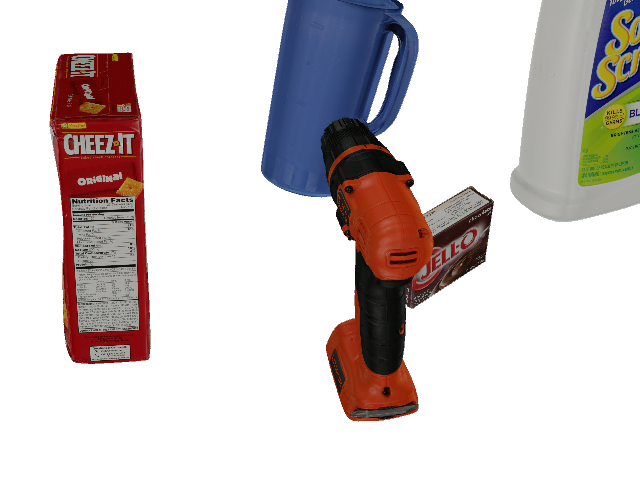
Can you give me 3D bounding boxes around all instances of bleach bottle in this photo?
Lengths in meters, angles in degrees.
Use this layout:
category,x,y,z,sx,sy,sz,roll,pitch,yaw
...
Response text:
category,x,y,z,sx,sy,sz,roll,pitch,yaw
bleach bottle,0.174,-0.141,0.654,0.102,0.251,0.068,-14,31,-19

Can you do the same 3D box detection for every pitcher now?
category,x,y,z,sx,sy,sz,roll,pitch,yaw
pitcher,0.013,-0.174,1.246,0.145,0.243,0.149,8,23,-13

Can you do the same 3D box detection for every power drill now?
category,x,y,z,sx,sy,sz,roll,pitch,yaw
power drill,0.033,0.021,0.777,0.057,0.188,0.184,-6,32,-7

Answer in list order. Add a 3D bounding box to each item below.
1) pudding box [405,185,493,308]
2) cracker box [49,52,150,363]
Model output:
category,x,y,z,sx,sy,sz,roll,pitch,yaw
pudding box,0.125,0.007,1.108,0.113,0.090,0.039,-32,54,-27
cracker box,-0.182,-0.030,0.885,0.072,0.214,0.164,-3,27,-11
